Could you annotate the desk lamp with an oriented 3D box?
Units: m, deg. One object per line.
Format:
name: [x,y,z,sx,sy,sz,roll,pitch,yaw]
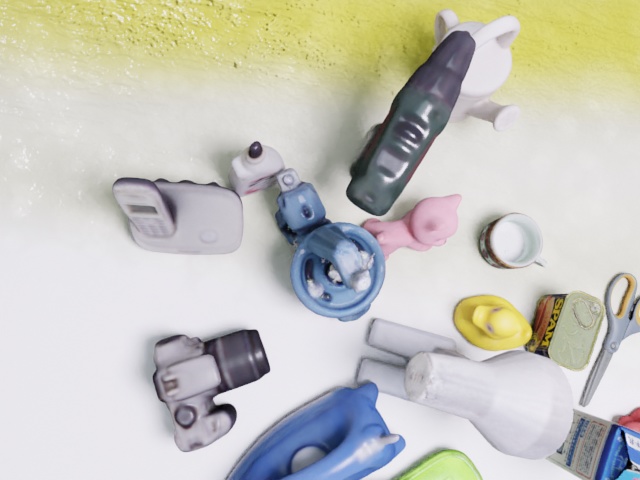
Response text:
desk lamp: [0.164,0.174,0.694,0.203,0.213,0.118,16,83,-3]

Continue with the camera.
camera: [-0.130,0.178,0.724,0.137,0.100,0.143,-18,86,-7]

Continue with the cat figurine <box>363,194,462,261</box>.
cat figurine: [0.127,-0.017,0.760,0.128,0.117,0.067,-17,85,-6]

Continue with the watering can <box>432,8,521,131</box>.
watering can: [0.203,-0.226,0.751,0.173,0.194,0.101,42,82,1]

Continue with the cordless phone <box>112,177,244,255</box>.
cordless phone: [-0.170,-0.035,0.701,0.147,0.185,0.094,0,84,-5]

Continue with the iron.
iron: [-0.017,0.283,0.702,0.258,0.141,0.118,-28,87,-7]

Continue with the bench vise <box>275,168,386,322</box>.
bench vise: [-0.002,0.011,0.694,0.207,0.219,0.121,43,82,1]

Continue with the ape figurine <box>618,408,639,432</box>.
ape figurine: [0.451,0.263,0.771,0.078,0.092,0.076,17,82,-3]

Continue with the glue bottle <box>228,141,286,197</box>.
glue bottle: [-0.081,-0.095,0.722,0.078,0.173,0.037,-27,86,-7]

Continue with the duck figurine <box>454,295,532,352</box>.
duck figurine: [0.242,0.113,0.772,0.104,0.086,0.077,21,82,-2]

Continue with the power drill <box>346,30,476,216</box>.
power drill: [0.103,-0.130,0.724,0.075,0.208,0.230,29,82,-1]
